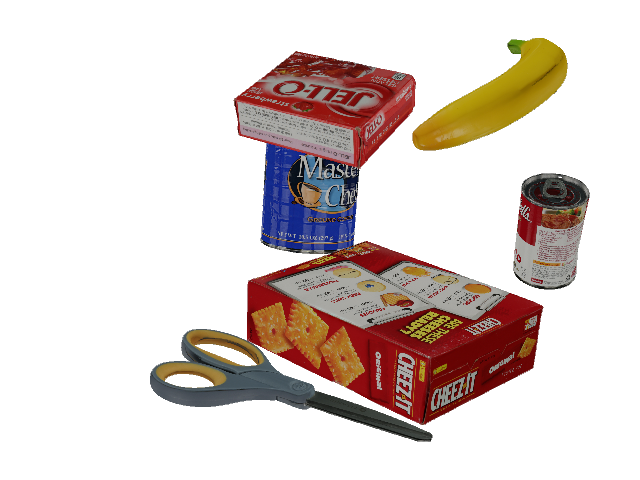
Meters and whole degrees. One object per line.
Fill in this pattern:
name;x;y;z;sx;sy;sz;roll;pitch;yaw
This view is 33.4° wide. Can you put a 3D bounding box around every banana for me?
banana;0.141;-0.113;0.808;0.070;0.037;0.197;-11;20;39

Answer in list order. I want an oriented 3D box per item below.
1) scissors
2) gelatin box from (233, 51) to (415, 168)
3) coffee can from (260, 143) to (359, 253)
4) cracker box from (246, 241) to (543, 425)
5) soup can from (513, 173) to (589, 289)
scissors;-0.033;0.107;0.718;0.202;0.016;0.096;23;30;37
gelatin box;0.004;-0.083;0.658;0.089;0.030;0.073;17;40;26
coffee can;-0.010;-0.065;1.137;0.103;0.140;0.103;4;12;-1
cracker box;0.063;0.076;0.961;0.214;0.072;0.163;21;27;40
soup can;0.237;-0.009;1.102;0.068;0.102;0.068;0;33;0
